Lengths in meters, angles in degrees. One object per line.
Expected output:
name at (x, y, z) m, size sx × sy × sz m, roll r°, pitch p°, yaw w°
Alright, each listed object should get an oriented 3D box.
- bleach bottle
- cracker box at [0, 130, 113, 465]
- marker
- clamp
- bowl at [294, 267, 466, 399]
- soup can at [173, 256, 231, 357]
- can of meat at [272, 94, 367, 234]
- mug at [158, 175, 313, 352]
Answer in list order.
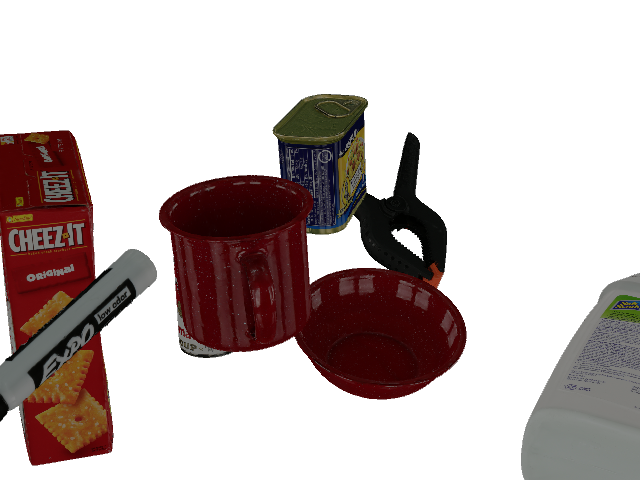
bleach bottle at (0.210, 0.081, 0.680) m, size 0.103 × 0.068 × 0.250 m, roll 15°, pitch 28°, yaw 23°
cracker box at (-0.211, 0.040, 0.839) m, size 0.072 × 0.214 × 0.164 m, roll -6°, pitch 27°, yaw -16°
marker at (-0.114, 0.045, 0.449) m, size 0.020 × 0.020 × 0.121 m, roll 0°, pitch 34°, yaw 41°
clamp at (0.065, -0.030, 1.152) m, size 0.164 × 0.210 × 0.036 m, roll -9°, pitch -36°, yaw -19°
bowl at (0.051, 0.096, 0.991) m, size 0.162 × 0.055 × 0.162 m, roll 3°, pitch 38°, yaw -3°
soup can at (-0.119, 0.064, 1.132) m, size 0.068 × 0.102 × 0.068 m, roll -1°, pitch 21°, yaw 0°
can of meat at (0.003, -0.063, 0.864) m, size 0.057 × 0.084 × 0.102 m, roll 5°, pitch 27°, yaw 17°
mug at (-0.044, 0.020, 0.646) m, size 0.093 × 0.081 × 0.117 m, roll -11°, pitch 27°, yaw -14°
